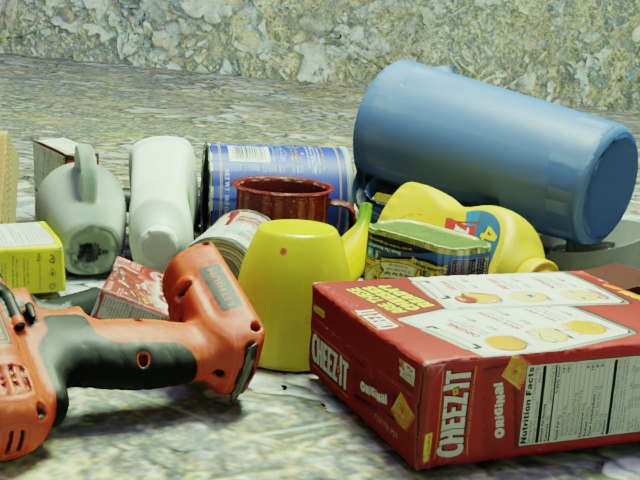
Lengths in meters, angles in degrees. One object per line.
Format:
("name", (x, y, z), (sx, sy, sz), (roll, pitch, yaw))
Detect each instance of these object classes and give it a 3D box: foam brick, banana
("foam brick", (0.225, 0.053, 0.830), (0.078, 0.051, 0.053), (-7, 18, -39))
("banana", (0.000, 0.018, 0.880), (0.037, 0.069, 0.197), (-10, 7, 25))

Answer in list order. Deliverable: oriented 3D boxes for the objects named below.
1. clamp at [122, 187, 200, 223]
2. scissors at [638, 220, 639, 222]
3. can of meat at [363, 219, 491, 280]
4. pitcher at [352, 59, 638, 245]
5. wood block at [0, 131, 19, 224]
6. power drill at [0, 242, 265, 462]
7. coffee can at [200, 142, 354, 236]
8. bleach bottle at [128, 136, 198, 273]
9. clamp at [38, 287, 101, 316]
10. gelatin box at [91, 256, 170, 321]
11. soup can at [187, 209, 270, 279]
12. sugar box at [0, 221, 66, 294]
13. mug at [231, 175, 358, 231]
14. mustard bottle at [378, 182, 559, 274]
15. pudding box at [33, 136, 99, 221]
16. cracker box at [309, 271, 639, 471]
("clamp", (-0.139, -0.040, 1.159), (0.210, 0.036, 0.164), (8, 10, 8))
("scissors", (0.315, 0.019, 1.049), (0.016, 0.096, 0.202), (-45, 0, -14))
("can of meat", (0.077, 0.035, 0.796), (0.057, 0.084, 0.102), (-8, 17, -42))
("pitcher", (0.153, -0.070, 0.975), (0.243, 0.149, 0.144), (21, 19, 38))
("wood block", (-0.379, -0.046, 0.943), (0.206, 0.091, 0.090), (2, -12, -9))
("power drill", (-0.142, 0.044, 0.642), (0.187, 0.057, 0.184), (-5, 43, -31))
("coffee can", (-0.045, -0.043, 1.054), (0.140, 0.103, 0.103), (1, 13, -11))
("bleach bottle", (-0.143, -0.029, 0.962), (0.068, 0.102, 0.251), (-5, 13, -6))
("clamp", (-0.214, 0.053, 0.725), (0.120, 0.039, 0.171), (8, 11, -3))
("gelatin box", (-0.120, 0.046, 0.765), (0.073, 0.030, 0.089), (22, 12, -8))
("soup can", (-0.071, 0.018, 0.861), (0.068, 0.068, 0.102), (5, 14, 7))
("sugar box", (-0.299, 0.018, 0.850), (0.176, 0.048, 0.093), (-6, 15, -23))
("mug", (-0.024, -0.010, 0.964), (0.117, 0.081, 0.093), (1, 13, -11))
("mustard bottle", (0.122, 0.018, 0.853), (0.058, 0.096, 0.192), (24, -1, -40))
("pudding box", (-0.251, -0.051, 1.057), (0.039, 0.090, 0.114), (-6, 16, -32))
("cracker box", (0.120, 0.074, 0.671), (0.213, 0.072, 0.164), (-3, 14, -22))
